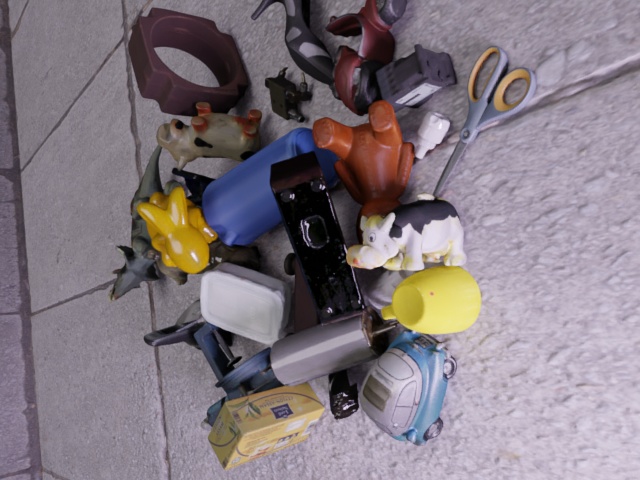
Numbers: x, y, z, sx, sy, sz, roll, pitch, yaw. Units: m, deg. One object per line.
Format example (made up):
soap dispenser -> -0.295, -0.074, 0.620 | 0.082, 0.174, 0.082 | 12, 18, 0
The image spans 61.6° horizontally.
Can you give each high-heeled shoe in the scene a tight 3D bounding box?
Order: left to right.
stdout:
high-heeled shoe -> -0.008, -0.364, 0.880 | 0.145, 0.086, 0.249 | -46, 73, 3

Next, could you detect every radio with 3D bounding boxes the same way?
radio -> -0.002, -0.002, 0.756 | 0.131, 0.073, 0.229 | -103, -7, -75

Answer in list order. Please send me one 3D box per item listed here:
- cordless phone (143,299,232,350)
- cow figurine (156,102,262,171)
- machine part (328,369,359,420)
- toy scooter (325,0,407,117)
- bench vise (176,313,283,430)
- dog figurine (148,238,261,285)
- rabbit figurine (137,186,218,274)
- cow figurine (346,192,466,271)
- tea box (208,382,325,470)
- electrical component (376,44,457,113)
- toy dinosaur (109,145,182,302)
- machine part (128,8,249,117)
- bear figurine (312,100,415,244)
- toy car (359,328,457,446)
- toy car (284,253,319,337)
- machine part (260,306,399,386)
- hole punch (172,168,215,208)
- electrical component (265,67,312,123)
cordless phone -> -0.285, 0.184, 1.104 | 0.147, 0.184, 0.088 | 10, 103, 48
cow figurine -> -0.209, -0.189, 1.014 | 0.127, 0.195, 0.085 | 99, 175, -48
machine part -> 0.032, 0.230, 0.813 | 0.139, 0.039, 0.084 | 135, 137, -84
toy scooter -> 0.053, -0.277, 0.786 | 0.135, 0.075, 0.183 | 22, 105, 46
bench vise -> -0.169, 0.248, 1.006 | 0.223, 0.129, 0.240 | -41, 79, 33
dog figurine -> -0.226, 0.037, 1.049 | 0.191, 0.172, 0.121 | 8, 108, 56
rabbit figurine -> -0.238, -0.015, 0.937 | 0.173, 0.122, 0.162 | 53, 164, 51
cow figurine -> 0.106, -0.010, 0.661 | 0.068, 0.167, 0.098 | 4, 95, 54
tea box -> -0.087, 0.302, 0.891 | 0.068, 0.169, 0.098 | 49, 124, 36
electrical component -> 0.114, -0.205, 0.720 | 0.119, 0.075, 0.047 | -24, 74, 50
toy dinosaur -> -0.418, -0.045, 1.310 | 0.192, 0.131, 0.404 | 13, 95, 48
machine part -> -0.254, -0.336, 1.039 | 0.087, 0.201, 0.201 | -40, 62, 44
bear figurine -> 0.071, -0.068, 0.733 | 0.120, 0.132, 0.196 | -9, 77, 23
toy car -> 0.108, 0.201, 0.716 | 0.109, 0.103, 0.161 | 34, 118, 42
toy car -> -0.015, 0.112, 0.891 | 0.089, 0.053, 0.202 | 1, 94, 29
machine part -> 0.012, 0.161, 0.804 | 0.243, 0.079, 0.079 | -26, 71, 26
hole punch -> -0.237, -0.088, 1.090 | 0.142, 0.115, 0.092 | 15, 95, 46
electrical component -> -0.055, -0.255, 0.936 | 0.102, 0.045, 0.078 | 35, 145, 45
